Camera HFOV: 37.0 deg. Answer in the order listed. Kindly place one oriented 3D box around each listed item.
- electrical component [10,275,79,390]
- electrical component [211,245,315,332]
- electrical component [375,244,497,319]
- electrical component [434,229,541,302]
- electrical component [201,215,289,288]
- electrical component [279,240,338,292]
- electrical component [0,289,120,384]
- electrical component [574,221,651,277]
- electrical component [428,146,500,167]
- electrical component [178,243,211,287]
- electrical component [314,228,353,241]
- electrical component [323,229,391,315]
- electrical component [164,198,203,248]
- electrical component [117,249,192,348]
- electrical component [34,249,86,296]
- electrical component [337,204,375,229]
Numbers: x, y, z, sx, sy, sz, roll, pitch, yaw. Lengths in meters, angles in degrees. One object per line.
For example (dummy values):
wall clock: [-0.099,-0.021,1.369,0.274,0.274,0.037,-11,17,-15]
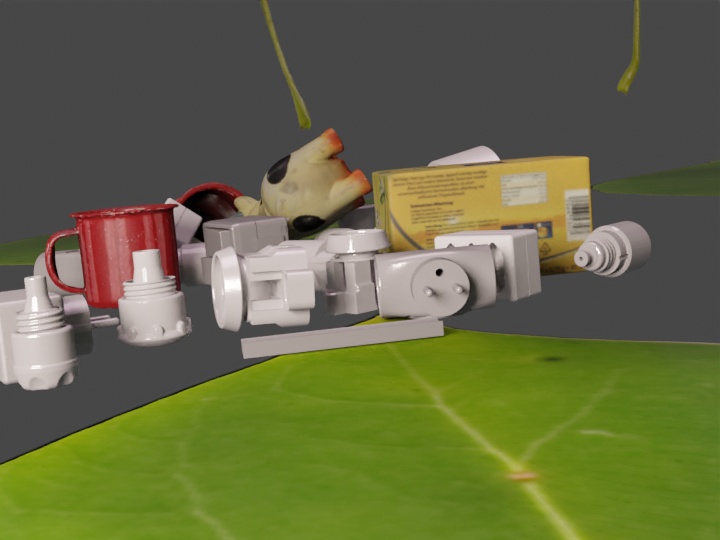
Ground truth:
electrical component: [-0.176,0.034,0.595,0.035,0.061,0.035,-5,7,1]
electrical component: [-0.069,0.012,0.730,0.057,0.058,0.078,-4,6,-17]
electrical component: [0.051,0.010,0.705,0.077,0.044,0.079,-5,7,-2]
electrical component: [0.104,-0.006,0.792,0.066,0.047,0.077,0,8,39]
electrical component: [-0.100,-0.014,0.947,0.061,0.061,0.096,-9,8,-26]
electrical component: [-0.030,-0.003,0.884,0.081,0.043,0.043,1,9,42]
electrical component: [-0.185,0.036,0.650,0.077,0.047,0.066,-8,7,-29]
electrical component: [0.191,-0.014,0.826,0.040,0.040,0.078,1,10,44]
electrical component: [0.091,-0.053,0.966,0.060,0.108,0.108,-13,8,-15]
electrical component: [-0.164,-0.004,1.005,0.078,0.040,0.040,-5,7,-4]
electrical component: [-0.011,-0.017,0.993,0.043,0.043,0.062,-11,10,-41]
electrical component: [0.000,0.000,0.781,0.066,0.055,0.048,-11,9,-40]
electrical component: [-0.175,-0.018,1.054,0.065,0.077,0.047,-47,16,39]
electrical component: [-0.136,0.018,0.700,0.048,0.062,0.048,-5,6,1]
electrical component: [-0.256,0.000,1.027,0.077,0.043,0.079,-2,7,20]
electrical component: [-0.003,-0.039,1.123,0.045,0.055,0.045,-5,7,1]
